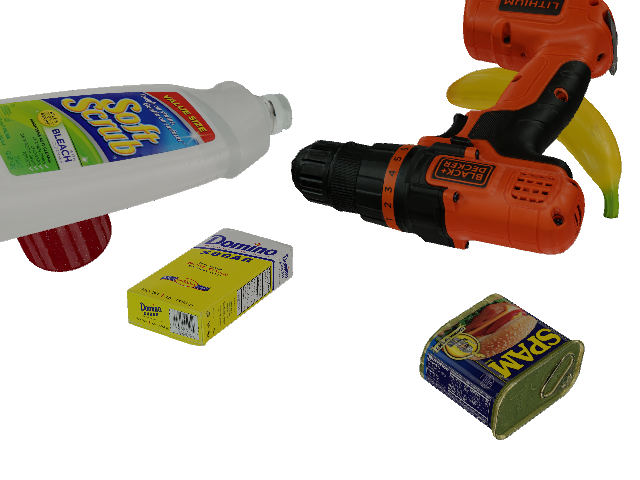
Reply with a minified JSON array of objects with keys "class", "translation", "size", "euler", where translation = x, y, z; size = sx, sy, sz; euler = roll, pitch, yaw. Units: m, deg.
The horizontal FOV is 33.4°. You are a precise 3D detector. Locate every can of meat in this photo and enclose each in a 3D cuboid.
[{"class":"can of meat","translation":[0.141,0.095,0.837],"size":[0.101,0.057,0.084],"euler":[-27,45,-32]}]

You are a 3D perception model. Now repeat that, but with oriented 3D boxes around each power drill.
[{"class":"power drill","translation":[0.093,-0.079,0.668],"size":[0.185,0.187,0.057],"euler":[14,-32,27]}]

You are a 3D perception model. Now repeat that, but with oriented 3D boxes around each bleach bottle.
[{"class":"bleach bottle","translation":[-0.139,-0.074,0.770],"size":[0.250,0.103,0.068],"euler":[-17,-29,-28]}]

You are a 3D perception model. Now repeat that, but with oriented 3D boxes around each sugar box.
[{"class":"sugar box","translation":[-0.111,0.044,1.113],"size":[0.093,0.048,0.176],"euler":[15,31,24]}]

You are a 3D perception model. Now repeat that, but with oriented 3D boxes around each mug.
[{"class":"mug","translation":[-0.233,-0.036,0.945],"size":[0.093,0.117,0.081],"euler":[-7,-41,1]}]

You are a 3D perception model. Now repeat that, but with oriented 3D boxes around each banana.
[{"class":"banana","translation":[0.173,-0.097,0.848],"size":[0.037,0.070,0.198],"euler":[4,32,-42]}]
